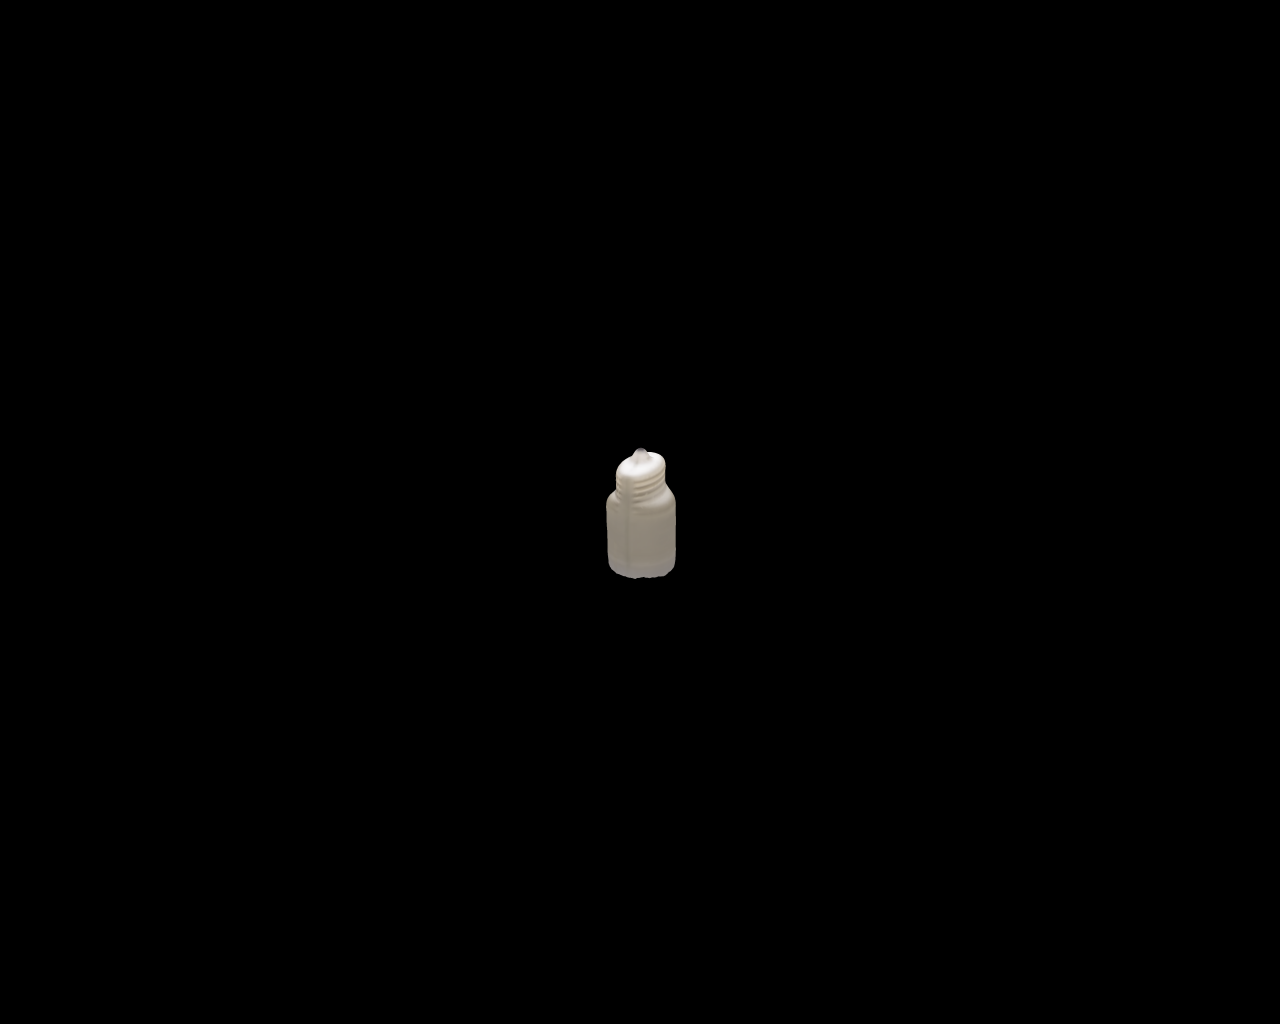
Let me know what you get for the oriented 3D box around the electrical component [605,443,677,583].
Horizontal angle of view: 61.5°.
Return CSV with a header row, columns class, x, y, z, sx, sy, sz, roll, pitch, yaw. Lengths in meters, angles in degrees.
class,x,y,z,sx,sy,sz,roll,pitch,yaw
electrical component,0.001,-0.003,0.650,0.043,0.080,0.043,0,26,0
